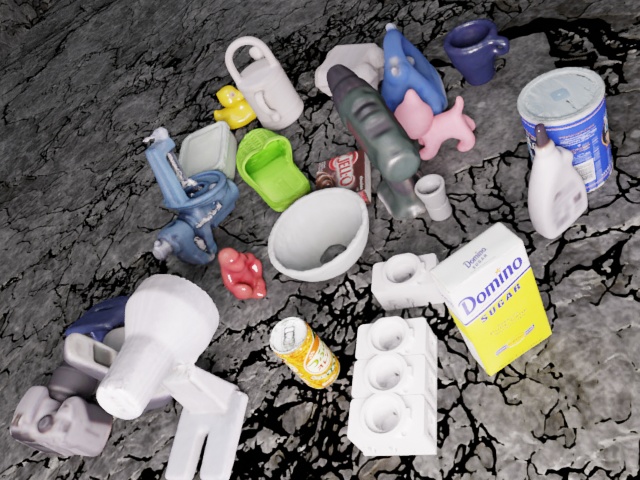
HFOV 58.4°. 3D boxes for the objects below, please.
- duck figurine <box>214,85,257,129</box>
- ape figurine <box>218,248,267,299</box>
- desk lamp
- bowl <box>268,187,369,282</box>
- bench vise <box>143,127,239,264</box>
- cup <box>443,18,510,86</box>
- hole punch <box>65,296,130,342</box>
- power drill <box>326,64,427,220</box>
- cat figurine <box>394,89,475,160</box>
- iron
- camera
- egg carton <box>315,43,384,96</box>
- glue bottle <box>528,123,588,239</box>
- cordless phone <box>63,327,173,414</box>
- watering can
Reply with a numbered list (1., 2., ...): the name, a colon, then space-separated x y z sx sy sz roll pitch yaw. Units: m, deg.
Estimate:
1. duck figurine: -0.196 -0.300 1.268 0.104 0.086 0.077 -17 46 18
2. ape figurine: -0.130 0.048 0.915 0.075 0.092 0.078 7 57 36
3. desk lamp: -0.185 0.180 0.743 0.117 0.214 0.203 -12 48 23
4. bowl: 0.008 0.003 0.882 0.167 0.075 0.167 -17 46 19
5. bench vise: -0.234 -0.074 0.993 0.121 0.220 0.207 -14 47 22
6. cup: 0.278 -0.313 0.979 0.117 0.095 0.092 24 68 43
7. hole punch: -0.363 0.138 0.981 0.108 0.091 0.101 -13 47 23
8. power drill: 0.092 -0.137 0.855 0.075 0.209 0.229 -32 43 3
9. cat figurine: 0.175 -0.193 0.919 0.127 0.118 0.067 -13 47 22
10. iron: 0.145 -0.313 1.026 0.118 0.142 0.258 -18 45 18
11. camera: -0.398 0.255 0.892 0.142 0.101 0.137 -7 50 27
12. egg carton: 0.065 -0.342 1.155 0.149 0.070 0.107 10 59 38
13. glue bottle: 0.287 -0.079 0.709 0.078 0.174 0.037 -41 43 -6
14. cordless phone: -0.299 0.166 0.847 0.094 0.186 0.147 -33 43 2
15. watering can: -0.122 -0.331 1.169 0.101 0.195 0.172 -35 43 0
